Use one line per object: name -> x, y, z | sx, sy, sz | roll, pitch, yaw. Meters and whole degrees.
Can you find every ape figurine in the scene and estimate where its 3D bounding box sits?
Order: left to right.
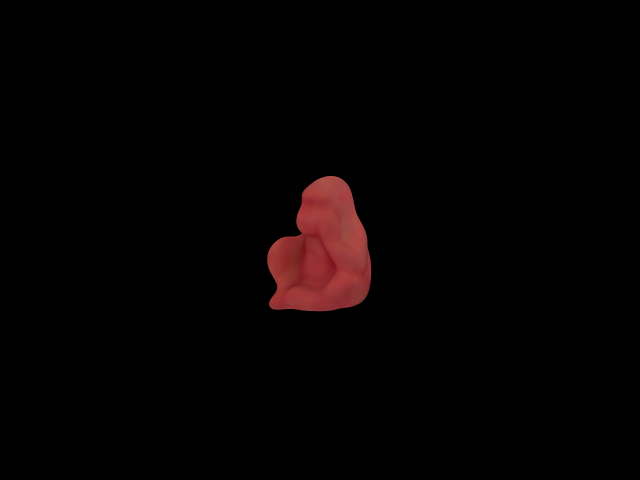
ape figurine -> 0.004, 0.001, 0.400 | 0.076, 0.092, 0.077 | -8, 14, -34
